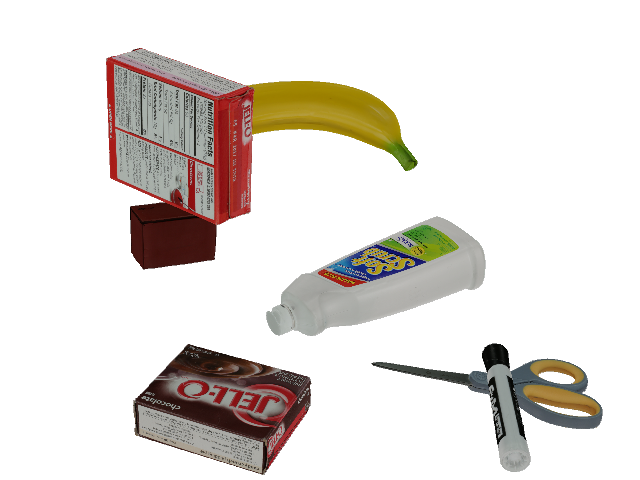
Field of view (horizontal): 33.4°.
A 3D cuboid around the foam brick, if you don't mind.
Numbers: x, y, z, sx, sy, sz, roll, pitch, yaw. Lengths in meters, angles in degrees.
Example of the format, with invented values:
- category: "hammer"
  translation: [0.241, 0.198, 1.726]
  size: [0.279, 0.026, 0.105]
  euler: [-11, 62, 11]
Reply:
- category: "foam brick"
  translation: [-0.150, -0.008, 1.083]
  size: [0.078, 0.051, 0.053]
  euler: [-7, 22, -22]

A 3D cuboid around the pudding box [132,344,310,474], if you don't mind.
- category: "pudding box"
  translation: [-0.075, 0.129, 0.829]
  size: [0.114, 0.039, 0.090]
  euler: [11, 27, 18]

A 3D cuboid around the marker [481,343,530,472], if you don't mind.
- category: "marker"
  translation: [0.123, 0.108, 0.715]
  size: [0.020, 0.020, 0.121]
  euler: [0, 29, 2]

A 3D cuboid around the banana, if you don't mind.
- category: "banana"
  translation: [-0.023, -0.093, 0.820]
  size: [0.197, 0.069, 0.037]
  euler: [2, -40, -7]

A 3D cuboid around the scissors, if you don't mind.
- category: "scissors"
  translation: [0.155, 0.119, 0.958]
  size: [0.202, 0.016, 0.096]
  euler: [17, 29, 16]

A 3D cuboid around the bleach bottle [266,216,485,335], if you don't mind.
- category: "bleach bottle"
  translation: [0.058, 0.052, 1.203]
  size: [0.250, 0.068, 0.103]
  euler: [-22, 38, -25]

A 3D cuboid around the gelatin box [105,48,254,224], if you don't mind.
- category: "gelatin box"
  translation: [-0.077, -0.058, 0.581]
  size: [0.089, 0.073, 0.030]
  euler: [23, 34, 32]
